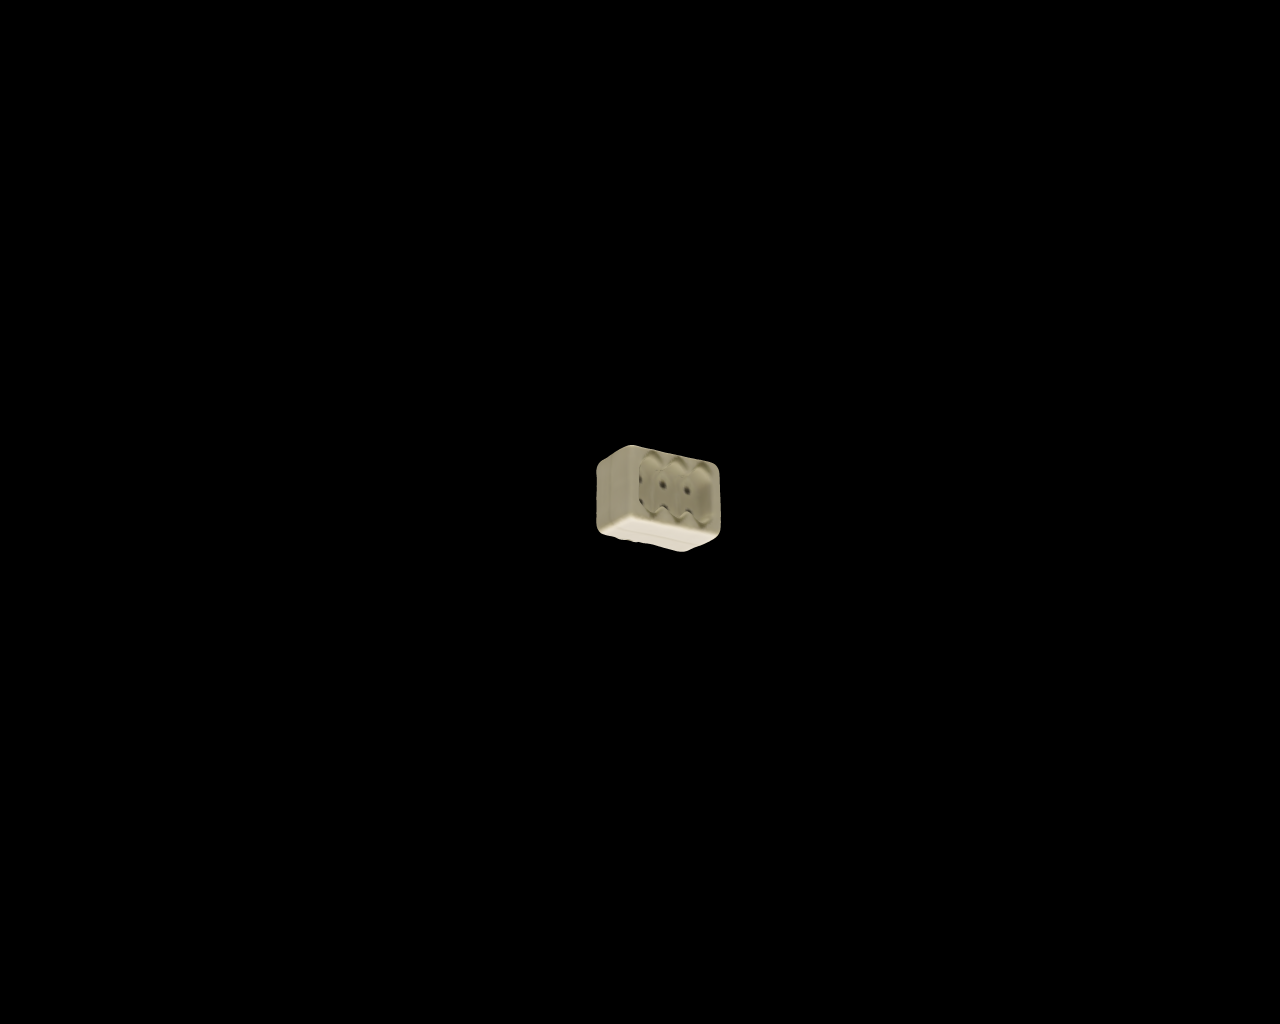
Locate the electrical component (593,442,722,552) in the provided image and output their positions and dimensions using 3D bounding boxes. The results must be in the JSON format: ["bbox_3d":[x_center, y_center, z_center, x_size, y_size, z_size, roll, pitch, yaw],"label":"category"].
[{"bbox_3d":[0.001,-0.003,0.650,0.066,0.047,0.076,12,-23,-31],"label":"electrical component"}]
